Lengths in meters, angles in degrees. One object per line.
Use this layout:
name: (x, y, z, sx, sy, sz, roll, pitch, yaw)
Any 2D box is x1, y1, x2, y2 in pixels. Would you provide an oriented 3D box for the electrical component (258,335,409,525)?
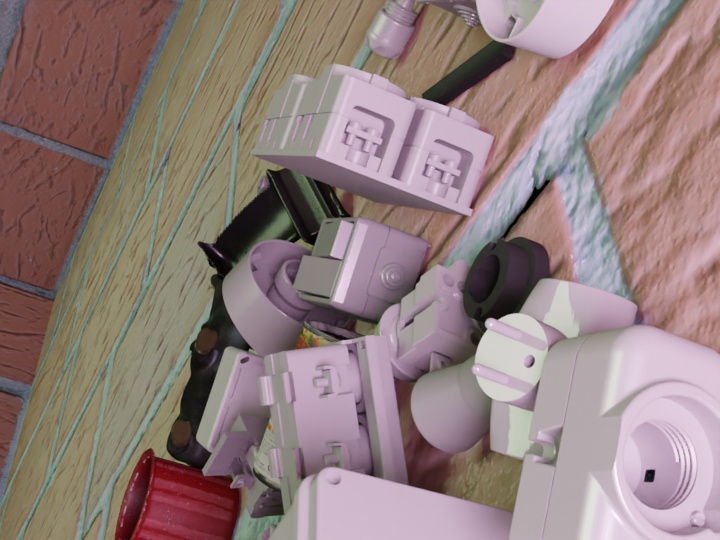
electrical component: (-0.013, 0.101, 0.588, 0.079, 0.063, 0.121, 159, 105, -66)

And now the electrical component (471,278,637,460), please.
electrical component: (0.075, 0.041, 0.450, 0.044, 0.079, 0.077, 10, 80, 48)

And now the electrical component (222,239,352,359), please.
electrical component: (-0.055, 0.028, 0.799, 0.064, 0.099, 0.099, -51, 26, 31)

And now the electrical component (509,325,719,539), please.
electrical component: (0.098, 0.071, 0.392, 0.059, 0.054, 0.095, -23, 50, 65)

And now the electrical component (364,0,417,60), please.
electrical component: (0.030, -0.206, 0.883, 0.061, 0.035, 0.035, -60, 21, 22)

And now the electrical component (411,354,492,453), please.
electrical component: (0.061, 0.060, 0.529, 0.065, 0.044, 0.044, -40, 35, 48)

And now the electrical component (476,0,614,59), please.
electrical component: (0.104, -0.170, 0.597, 0.099, 0.064, 0.099, -54, 25, 40)

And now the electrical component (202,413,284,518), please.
electrical component: (-0.062, 0.137, 0.749, 0.042, 0.081, 0.063, -58, 45, 32)

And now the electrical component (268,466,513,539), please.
electrical component: (0.020, 0.137, 0.451, 0.078, 0.113, 0.057, -91, 25, -46)

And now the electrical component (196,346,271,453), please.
electrical component: (-0.084, 0.102, 0.853, 0.061, 0.062, 0.096, 3, 75, 71)

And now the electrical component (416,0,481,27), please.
electrical component: (0.086, -0.211, 0.710, 0.099, 0.048, 0.100, -68, 19, 6)

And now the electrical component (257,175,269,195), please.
electrical component: (-0.059, -0.065, 0.948, 0.048, 0.062, 0.048, -54, 25, 39)

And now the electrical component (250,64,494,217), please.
electrical component: (0.003, -0.088, 0.731, 0.060, 0.105, 0.186, -70, 19, 0)

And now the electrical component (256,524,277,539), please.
electrical component: (-0.055, 0.229, 0.655, 0.108, 0.056, 0.108, -52, 26, 42)

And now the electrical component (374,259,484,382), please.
electrical component: (0.040, 0.034, 0.604, 0.055, 0.048, 0.066, -38, 36, 44)

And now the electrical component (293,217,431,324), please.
electrical component: (0.000, 0.000, 0.721, 0.096, 0.061, 0.061, 6, 77, 71)
